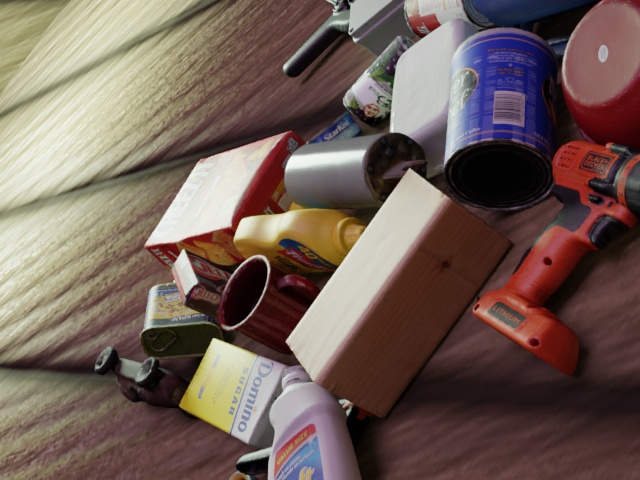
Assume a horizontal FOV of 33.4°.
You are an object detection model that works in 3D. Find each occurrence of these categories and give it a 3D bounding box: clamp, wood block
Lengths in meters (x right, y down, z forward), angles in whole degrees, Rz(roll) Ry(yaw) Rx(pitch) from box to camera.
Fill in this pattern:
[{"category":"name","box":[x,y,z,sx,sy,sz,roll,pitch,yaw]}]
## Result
[{"category":"clamp","box":[0.038,-0.323,1.468,0.210,0.036,0.164,-22,44,44]},{"category":"wood block","box":[0.072,0.051,1.005,0.206,0.090,0.090,-54,30,7]},{"category":"clamp","box":[-0.021,0.211,1.047,0.171,0.039,0.120,-45,35,6]}]

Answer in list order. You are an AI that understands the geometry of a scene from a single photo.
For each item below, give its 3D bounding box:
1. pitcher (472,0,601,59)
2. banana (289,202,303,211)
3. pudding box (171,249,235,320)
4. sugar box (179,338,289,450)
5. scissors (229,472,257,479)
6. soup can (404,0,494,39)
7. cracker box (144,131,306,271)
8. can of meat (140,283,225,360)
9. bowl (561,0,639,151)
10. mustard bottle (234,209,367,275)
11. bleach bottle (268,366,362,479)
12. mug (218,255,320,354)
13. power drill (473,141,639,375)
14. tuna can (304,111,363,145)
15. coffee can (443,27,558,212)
[{"category":"pitcher","box":[0.260,-0.274,1.004,0.243,0.149,0.145,-2,46,53]},{"category":"banana","box":[0.026,-0.066,1.246,0.198,0.037,0.069,-35,46,37]},{"category":"pudding box","box":[-0.115,0.063,1.260,0.039,0.113,0.090,-55,29,13]},{"category":"sugar box","box":[-0.086,0.171,1.184,0.176,0.048,0.093,7,68,60]},{"category":"scissors","box":[-0.055,0.274,1.068,0.202,0.016,0.096,-21,47,48]},{"category":"soup can","box":[0.153,-0.266,1.204,0.102,0.068,0.068,2,65,57]},{"category":"cracker box","box":[-0.115,-0.046,1.373,0.214,0.072,0.164,-10,43,51]},{"category":"can of meat","box":[-0.168,0.098,1.332,0.102,0.057,0.084,-6,41,4]},{"category":"bowl","box":[0.257,-0.150,0.899,0.162,0.055,0.162,-22,62,50]},{"category":"mustard bottle","box":[-0.008,0.002,1.170,0.192,0.096,0.058,-8,56,54]},{"category":"bleach bottle","box":[-0.009,0.228,0.947,0.103,0.068,0.251,-36,45,26]},{"category":"mug","box":[-0.046,0.070,1.179,0.117,0.081,0.093,-32,38,39]},{"category":"power drill","box":[0.218,0.011,0.855,0.187,0.057,0.185,-56,25,-1]},{"category":"tuna can","box":[0.009,-0.116,1.282,0.086,0.034,0.086,-38,4,3]},{"category":"coffee can","box":[0.170,-0.112,0.996,0.103,0.102,0.140,-29,40,42]}]
